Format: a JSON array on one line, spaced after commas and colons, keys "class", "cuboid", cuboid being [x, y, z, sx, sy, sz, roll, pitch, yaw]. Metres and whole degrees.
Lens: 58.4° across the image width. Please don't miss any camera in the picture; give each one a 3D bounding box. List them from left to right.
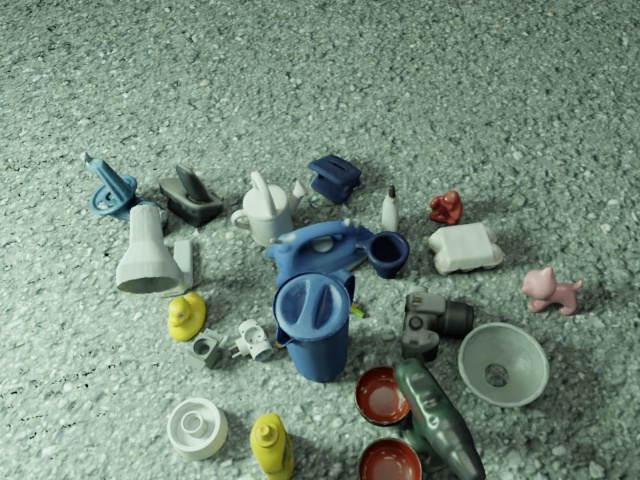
[{"class": "camera", "cuboid": [0.234, 0.163, 1.137, 0.136, 0.101, 0.143, 6, 57, 8]}]

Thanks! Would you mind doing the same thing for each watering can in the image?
[{"class": "watering can", "cuboid": [-0.112, -0.080, 1.265, 0.100, 0.194, 0.173, 38, 67, 25]}]

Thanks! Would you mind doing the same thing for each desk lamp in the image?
[{"class": "desk lamp", "cuboid": [-0.341, 0.040, 1.190, 0.118, 0.214, 0.203, -9, 56, -2]}]

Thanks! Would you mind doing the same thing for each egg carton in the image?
[{"class": "egg carton", "cuboid": [0.314, 0.020, 1.245, 0.150, 0.069, 0.107, -9, 56, -2]}]

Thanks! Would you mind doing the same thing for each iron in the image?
[{"class": "iron", "cuboid": [0.011, 0.004, 1.232, 0.258, 0.141, 0.118, -18, 57, -8]}]

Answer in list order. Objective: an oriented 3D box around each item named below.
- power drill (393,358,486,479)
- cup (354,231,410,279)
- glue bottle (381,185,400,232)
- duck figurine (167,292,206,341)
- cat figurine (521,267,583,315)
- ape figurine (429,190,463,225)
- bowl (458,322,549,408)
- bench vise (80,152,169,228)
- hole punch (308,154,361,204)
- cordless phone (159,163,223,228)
[{"class": "power drill", "cuboid": [0.196, 0.322, 0.969, 0.076, 0.209, 0.229, -23, 58, -11]}, {"class": "cup", "cuboid": [0.131, 0.040, 1.229, 0.117, 0.095, 0.092, 10, 58, 11]}, {"class": "glue bottle", "cuboid": [0.155, -0.063, 1.248, 0.037, 0.173, 0.078, 4, 57, 7]}, {"class": "duck figurine", "cuboid": [-0.284, 0.148, 1.191, 0.077, 0.086, 0.104, 14, 59, 13]}, {"class": "cat figurine", "cuboid": [0.463, 0.096, 1.155, 0.127, 0.118, 0.067, 1, 57, 5]}, {"class": "ape figurine", "cuboid": [0.292, -0.080, 1.299, 0.076, 0.092, 0.077, -23, 58, -11]}, {"class": "bowl", "cuboid": [0.342, 0.247, 1.089, 0.167, 0.075, 0.167, -2, 56, 3]}, {"class": "bench vise", "cuboid": [-0.438, -0.111, 1.292, 0.207, 0.220, 0.121, 5, 57, 8]}, {"class": "hole punch", "cuboid": [0.035, -0.161, 1.371, 0.108, 0.091, 0.101, 33, 64, 23]}, {"class": "cordless phone", "cuboid": [-0.310, -0.130, 1.317, 0.147, 0.185, 0.094, 28, 63, 21]}]
